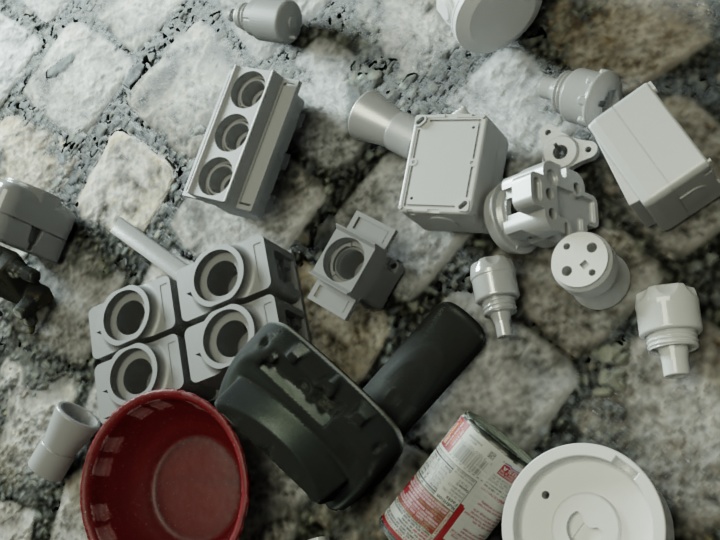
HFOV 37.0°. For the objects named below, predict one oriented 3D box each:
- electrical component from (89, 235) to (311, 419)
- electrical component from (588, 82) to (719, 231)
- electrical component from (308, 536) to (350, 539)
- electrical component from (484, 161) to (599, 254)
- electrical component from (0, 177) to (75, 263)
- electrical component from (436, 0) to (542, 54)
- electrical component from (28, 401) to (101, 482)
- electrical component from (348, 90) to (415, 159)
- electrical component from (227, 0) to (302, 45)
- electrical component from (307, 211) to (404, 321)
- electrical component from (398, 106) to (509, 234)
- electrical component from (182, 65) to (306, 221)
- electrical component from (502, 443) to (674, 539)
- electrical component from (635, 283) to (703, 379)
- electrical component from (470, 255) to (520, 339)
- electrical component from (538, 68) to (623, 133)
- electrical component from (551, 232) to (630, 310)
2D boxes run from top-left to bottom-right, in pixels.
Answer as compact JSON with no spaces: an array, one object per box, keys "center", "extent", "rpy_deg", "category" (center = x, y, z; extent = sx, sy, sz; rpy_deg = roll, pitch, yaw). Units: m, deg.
[{"center":[-0.141,0.054,0.919],"extent":[0.186,0.060,0.105],"rpy_deg":[-22,64,21],"category":"electrical component"},{"center":[0.207,-0.083,0.774],"extent":[0.061,0.062,0.096],"rpy_deg":[-36,60,14],"category":"electrical component"},{"center":[-0.050,0.241,0.811],"extent":[0.089,0.050,0.055],"rpy_deg":[-22,64,21],"category":"electrical component"},{"center":[0.130,-0.044,0.799],"extent":[0.057,0.078,0.058],"rpy_deg":[-19,64,45],"category":"electrical component"},{"center":[-0.325,-0.051,1.034],"extent":[0.054,0.095,0.059],"rpy_deg":[16,82,32],"category":"electrical component"},{"center":[0.103,-0.220,0.868],"extent":[0.080,0.080,0.051],"rpy_deg":[-40,54,12],"category":"electrical component"},{"center":[-0.269,0.156,0.967],"extent":[0.044,0.044,0.065],"rpy_deg":[36,97,33],"category":"electrical component"},{"center":[0.028,-0.117,0.897],"extent":[0.065,0.044,0.044],"rpy_deg":[31,90,28],"category":"electrical component"},{"center":[-0.090,-0.233,1.000],"extent":[0.078,0.040,0.040],"rpy_deg":[15,81,32],"category":"electrical component"},{"center":[0.000,0.000,0.858],"extent":[0.042,0.064,0.081],"rpy_deg":[29,88,34],"category":"electrical component"},{"center":[0.077,-0.080,0.844],"extent":[0.062,0.061,0.096],"rpy_deg":[4,75,30],"category":"electrical component"},{"center":[-0.097,-0.110,0.949],"extent":[0.079,0.063,0.121],"rpy_deg":[14,81,32],"category":"electrical component"},{"center":[0.156,0.173,0.716],"extent":[0.108,0.060,0.108],"rpy_deg":[-9,69,26],"category":"electrical component"},{"center":[0.214,0.043,0.739],"extent":[0.043,0.043,0.062],"rpy_deg":[-12,69,25],"category":"electrical component"},{"center":[0.104,0.022,0.811],"extent":[0.035,0.035,0.061],"rpy_deg":[-18,67,23],"category":"electrical component"},{"center":[0.166,-0.134,0.825],"extent":[0.062,0.048,0.048],"rpy_deg":[24,86,40],"category":"electrical component"},{"center":[0.165,0.000,0.772],"extent":[0.045,0.055,0.045],"rpy_deg":[-9,69,26],"category":"electrical component"}]
